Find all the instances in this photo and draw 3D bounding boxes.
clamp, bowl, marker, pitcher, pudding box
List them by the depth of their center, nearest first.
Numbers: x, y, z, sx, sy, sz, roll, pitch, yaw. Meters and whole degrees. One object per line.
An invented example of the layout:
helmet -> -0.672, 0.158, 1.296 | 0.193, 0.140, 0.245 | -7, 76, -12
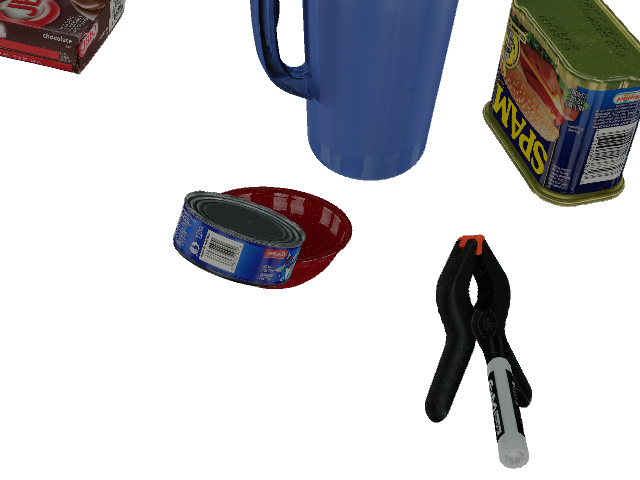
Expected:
marker -> 0.125, 0.106, 0.730 | 0.020, 0.020, 0.121 | 0, 33, 2
pudding box -> -0.207, -0.176, 0.816 | 0.090, 0.039, 0.113 | 14, 36, 2
pitcher -> 0.035, -0.165, 0.877 | 0.149, 0.144, 0.243 | 20, -40, 14
clamp -> 0.134, 0.083, 0.973 | 0.120, 0.171, 0.039 | -13, 3, -39
bowl -> -0.050, 0.003, 1.102 | 0.162, 0.055, 0.162 | 5, 30, -3

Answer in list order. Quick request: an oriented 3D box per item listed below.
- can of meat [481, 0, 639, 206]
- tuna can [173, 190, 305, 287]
can of meat -> 0.138, -0.084, 0.602 | 0.057, 0.084, 0.102 | -10, 46, -15
tuna can -> -0.056, -0.001, 0.723 | 0.086, 0.034, 0.086 | 19, 16, -6
